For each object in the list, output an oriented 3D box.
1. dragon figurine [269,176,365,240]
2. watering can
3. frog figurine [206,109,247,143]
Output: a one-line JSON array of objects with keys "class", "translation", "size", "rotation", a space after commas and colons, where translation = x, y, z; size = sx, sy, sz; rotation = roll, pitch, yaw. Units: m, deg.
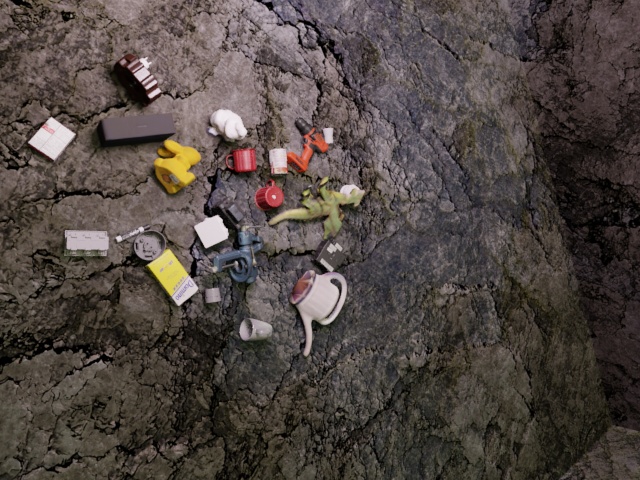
[{"class": "dragon figurine", "translation": [0.006, -0.106, 2.096], "size": [0.413, 0.123, 0.239], "rotation": [-37, 113, -12]}, {"class": "watering can", "translation": [-0.028, 0.268, 2.030], "size": [0.222, 0.104, 0.351], "rotation": [38, 76, -24]}, {"class": "frog figurine", "translation": [-0.324, -0.421, 1.874], "size": [0.136, 0.158, 0.125], "rotation": [41, 65, -24]}]
